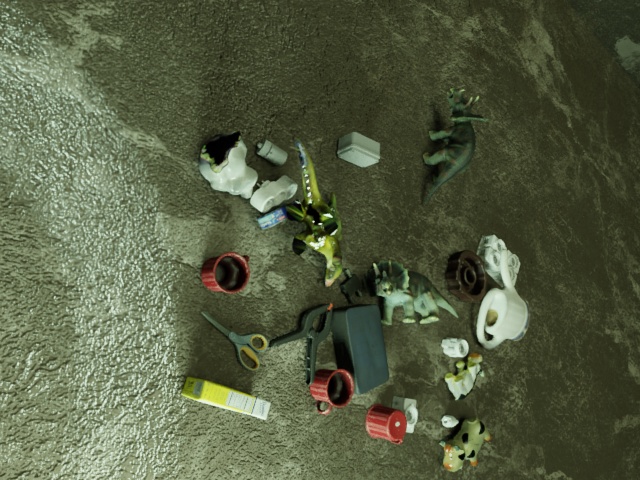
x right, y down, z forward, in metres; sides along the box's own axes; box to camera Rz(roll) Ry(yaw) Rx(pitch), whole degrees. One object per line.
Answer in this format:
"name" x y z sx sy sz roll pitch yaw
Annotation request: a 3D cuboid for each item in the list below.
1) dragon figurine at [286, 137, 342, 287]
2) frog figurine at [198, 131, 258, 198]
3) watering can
"dragon figurine" 0.004 -0.068 1.356 0.245 0.122 0.407 -42 126 -75
"frog figurine" -0.216 -0.176 1.247 0.156 0.122 0.140 63 32 -59
"watering can" 0.658 0.221 1.821 0.223 0.104 0.349 21 85 -33
